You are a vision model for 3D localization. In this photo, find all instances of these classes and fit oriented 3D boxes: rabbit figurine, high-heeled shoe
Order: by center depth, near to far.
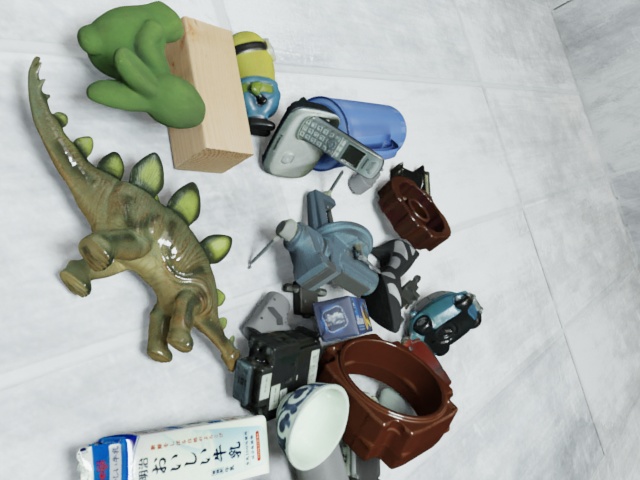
[{"bbox_3d":[-0.223,-0.222,0.709,0.170,0.121,0.159,50,27,5],"label":"rabbit figurine"},{"bbox_3d":[0.153,0.086,1.015,0.145,0.086,0.249,11,39,-22],"label":"high-heeled shoe"}]

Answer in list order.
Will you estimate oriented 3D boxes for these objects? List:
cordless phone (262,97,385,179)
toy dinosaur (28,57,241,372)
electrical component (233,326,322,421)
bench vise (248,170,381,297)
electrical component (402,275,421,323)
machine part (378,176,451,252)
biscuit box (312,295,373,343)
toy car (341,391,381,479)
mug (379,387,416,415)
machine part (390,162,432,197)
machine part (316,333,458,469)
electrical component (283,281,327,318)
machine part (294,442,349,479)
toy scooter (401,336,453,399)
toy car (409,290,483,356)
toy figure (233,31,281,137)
[{"bbox_3d":[0.007,-0.142,0.915,0.184,0.146,0.089,33,36,-2],"label":"cordless phone"},{"bbox_3d":[-0.233,-0.008,0.688,0.470,0.105,0.198,56,35,-23],"label":"toy dinosaur"},{"bbox_3d":[-0.063,0.193,0.783,0.134,0.058,0.114,-1,101,-48],"label":"electrical component"},{"bbox_3d":[0.005,-0.009,0.921,0.223,0.129,0.241,23,39,-28],"label":"bench vise"},{"bbox_3d":[0.169,0.122,1.072,0.045,0.078,0.102,42,40,4],"label":"electrical component"},{"bbox_3d":[0.197,-0.055,1.132,0.179,0.056,0.179,34,33,-25],"label":"machine part"},{"bbox_3d":[0.041,0.127,0.868,0.202,0.059,0.063,33,42,-76],"label":"biscuit box"},{"bbox_3d":[0.067,0.353,0.891,0.073,0.056,0.202,18,62,-34],"label":"toy car"},{"bbox_3d":[0.145,0.324,0.966,0.109,0.081,0.107,46,37,-50],"label":"mug"},{"bbox_3d":[0.212,-0.137,1.230,0.139,0.039,0.084,11,76,-45],"label":"machine part"},{"bbox_3d":[0.102,0.245,0.861,0.201,0.087,0.201,-6,36,-45],"label":"machine part"},{"bbox_3d":[-0.024,0.101,0.912,0.094,0.021,0.063,15,66,-42],"label":"electrical component"},{"bbox_3d":[0.011,0.383,0.806,0.079,0.079,0.243,-12,85,-47],"label":"machine part"},{"bbox_3d":[0.196,0.248,1.018,0.135,0.075,0.183,59,1,21],"label":"toy scooter"},{"bbox_3d":[0.244,0.155,1.098,0.109,0.161,0.103,48,4,-35],"label":"toy car"},{"bbox_3d":[-0.114,-0.269,0.915,0.089,0.082,0.180,11,71,-45],"label":"toy figure"}]
